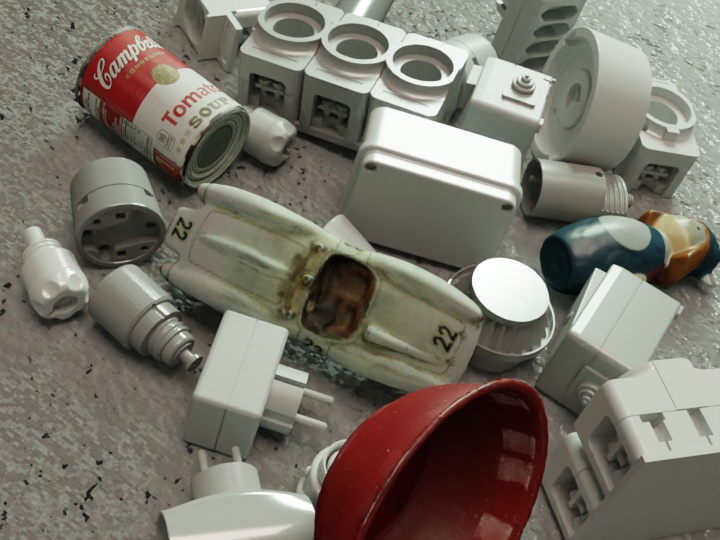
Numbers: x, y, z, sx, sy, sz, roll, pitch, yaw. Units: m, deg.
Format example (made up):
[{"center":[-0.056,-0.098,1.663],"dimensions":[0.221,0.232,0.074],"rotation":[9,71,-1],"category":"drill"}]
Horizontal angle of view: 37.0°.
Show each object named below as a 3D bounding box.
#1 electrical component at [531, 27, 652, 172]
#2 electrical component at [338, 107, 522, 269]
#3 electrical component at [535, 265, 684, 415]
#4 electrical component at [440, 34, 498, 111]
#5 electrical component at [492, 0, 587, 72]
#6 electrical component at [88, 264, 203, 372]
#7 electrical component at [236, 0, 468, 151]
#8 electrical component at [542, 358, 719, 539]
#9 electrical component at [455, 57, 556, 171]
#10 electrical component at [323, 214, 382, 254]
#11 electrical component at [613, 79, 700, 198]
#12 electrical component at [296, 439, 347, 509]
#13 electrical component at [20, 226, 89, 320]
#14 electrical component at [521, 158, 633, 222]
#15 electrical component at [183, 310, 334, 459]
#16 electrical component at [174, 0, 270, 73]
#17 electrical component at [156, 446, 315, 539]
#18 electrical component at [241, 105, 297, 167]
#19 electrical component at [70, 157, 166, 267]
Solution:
[{"center":[0.183,-0.127,0.832],"dimensions":[0.060,0.108,0.108],"rotation":[12,47,-16],"category":"electrical component"},{"center":[0.048,-0.053,0.739],"dimensions":[0.113,0.078,0.057],"rotation":[16,45,-5],"category":"electrical component"},{"center":[0.155,0.051,0.695],"dimensions":[0.061,0.061,0.096],"rotation":[33,48,11],"category":"electrical component"},{"center":[0.078,-0.159,0.857],"dimensions":[0.055,0.055,0.047],"rotation":[43,47,20],"category":"electrical component"},{"center":[0.140,-0.219,0.910],"dimensions":[0.047,0.083,0.075],"rotation":[-11,55,-26],"category":"electrical component"},{"center":[-0.124,0.031,0.634],"dimensions":[0.078,0.040,0.040],"rotation":[39,50,16],"category":"electrical component"},{"center":[-0.005,-0.144,0.799],"dimensions":[0.150,0.061,0.089],"rotation":[20,47,9],"category":"electrical component"},{"center":[0.212,0.104,0.638],"dimensions":[0.186,0.105,0.060],"rotation":[-3,52,-21],"category":"electrical component"},{"center":[0.100,-0.109,0.793],"dimensions":[0.061,0.096,0.061],"rotation":[20,47,4],"category":"electrical component"},{"center":[0.000,0.000,0.703],"dimensions":[0.065,0.044,0.044],"rotation":[38,49,9],"category":"electrical component"},{"center":[0.233,-0.112,0.867],"dimensions":[0.050,0.055,0.089],"rotation":[8,48,-12],"category":"electrical component"},{"center":[-0.007,0.113,0.586],"dimensions":[0.048,0.062,0.048],"rotation":[9,48,-11],"category":"electrical component"},{"center":[-0.187,-0.001,0.645],"dimensions":[0.035,0.035,0.061],"rotation":[-15,54,-29],"category":"electrical component"},{"center":[0.166,-0.057,0.805],"dimensions":[0.081,0.043,0.043],"rotation":[7,49,-13],"category":"electrical component"},{"center":[-0.053,0.071,0.617],"dimensions":[0.077,0.047,0.065],"rotation":[18,47,-3],"category":"electrical component"},{"center":[-0.104,-0.197,0.839],"dimensions":[0.064,0.042,0.081],"rotation":[-14,57,-32],"category":"electrical component"},{"center":[-0.068,0.128,0.566],"dimensions":[0.077,0.043,0.079],"rotation":[-2,51,-21],"category":"electrical component"},{"center":[-0.077,-0.101,0.768],"dimensions":[0.061,0.035,0.035],"rotation":[30,48,11],"category":"electrical component"},{"center":[-0.154,-0.037,0.675],"dimensions":[0.055,0.055,0.047],"rotation":[-4,48,-22],"category":"electrical component"}]
